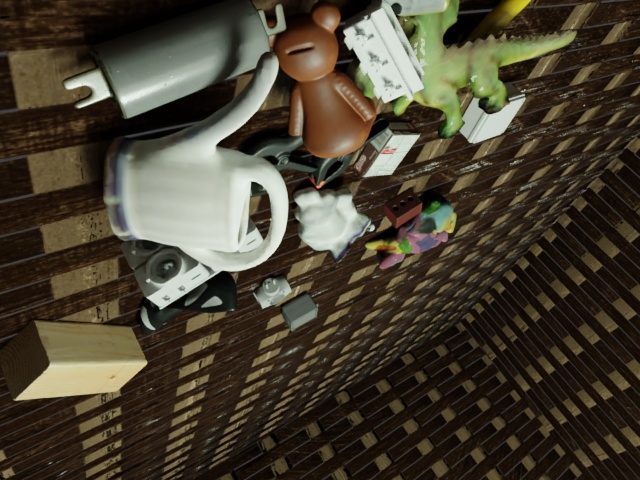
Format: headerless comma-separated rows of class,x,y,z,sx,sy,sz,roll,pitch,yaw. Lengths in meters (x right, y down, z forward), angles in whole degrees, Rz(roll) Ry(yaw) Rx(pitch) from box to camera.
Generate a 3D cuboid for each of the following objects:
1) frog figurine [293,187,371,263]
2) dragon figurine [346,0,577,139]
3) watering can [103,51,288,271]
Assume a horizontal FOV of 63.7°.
frog figurine,0.003,-0.050,1.002,0.158,0.126,0.135,35,122,-26
dragon figurine,0.210,-0.296,0.787,0.410,0.124,0.238,-31,146,3
watering can,-0.147,-0.079,0.613,0.224,0.106,0.339,7,138,-1
